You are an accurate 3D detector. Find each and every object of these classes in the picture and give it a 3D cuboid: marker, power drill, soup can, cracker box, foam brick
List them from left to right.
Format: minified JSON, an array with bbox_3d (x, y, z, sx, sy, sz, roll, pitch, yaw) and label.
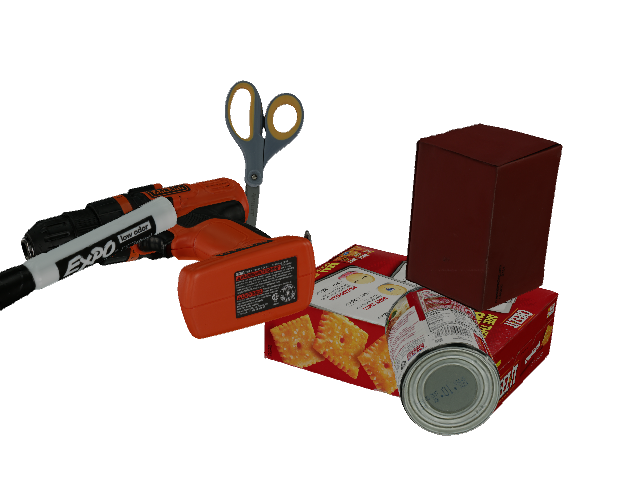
[{"bbox_3d":[-0.131,0.007,0.582,0.120,0.020,0.020,-29,17,-35],"label":"marker"},{"bbox_3d":[-0.106,0.007,0.782,0.184,0.057,0.188,-16,28,-29],"label":"power drill"},{"bbox_3d":[0.081,0.077,0.954,0.214,0.072,0.163,14,23,28],"label":"cracker box"},{"bbox_3d":[0.083,0.080,0.735,0.068,0.068,0.102,0,20,-2],"label":"soup can"},{"bbox_3d":[0.080,-0.013,0.530,0.052,0.078,0.051,-18,31,-40],"label":"foam brick"}]

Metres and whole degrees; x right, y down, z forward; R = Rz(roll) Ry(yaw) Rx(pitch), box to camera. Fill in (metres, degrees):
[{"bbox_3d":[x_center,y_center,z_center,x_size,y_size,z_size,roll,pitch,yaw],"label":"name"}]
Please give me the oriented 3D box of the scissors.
[{"bbox_3d":[-0.055,-0.078,1.160,0.096,0.202,0.016,-9,-7,-11],"label":"scissors"}]
